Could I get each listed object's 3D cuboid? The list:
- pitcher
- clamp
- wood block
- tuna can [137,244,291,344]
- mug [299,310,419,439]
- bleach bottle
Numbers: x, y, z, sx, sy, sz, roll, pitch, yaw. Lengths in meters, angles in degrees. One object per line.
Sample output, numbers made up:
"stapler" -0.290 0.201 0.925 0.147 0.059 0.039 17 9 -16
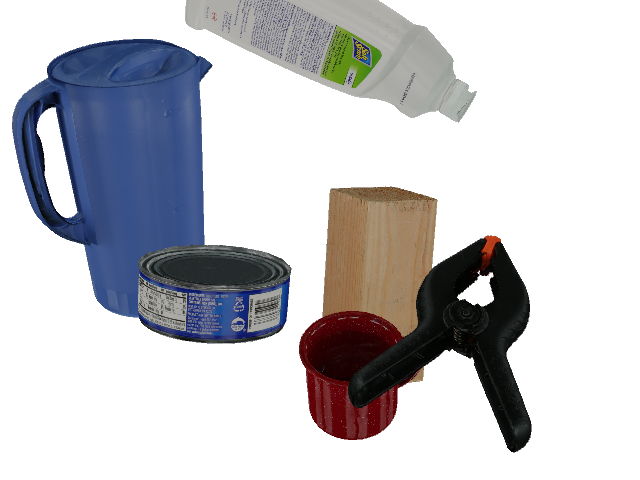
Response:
"pitcher" -0.177 -0.052 0.977 0.149 0.243 0.145 3 28 8
"clamp" 0.088 0.063 0.735 0.120 0.039 0.171 11 45 4
"wood block" 0.062 0.049 1.188 0.090 0.206 0.091 -3 14 -29
"tuna can" -0.060 0.029 0.602 0.086 0.034 0.086 4 14 -1
"mug" 0.040 0.120 0.962 0.117 0.081 0.093 -18 42 -18
"bleach bottle" 0.010 -0.167 0.885 0.251 0.068 0.103 31 -35 8
